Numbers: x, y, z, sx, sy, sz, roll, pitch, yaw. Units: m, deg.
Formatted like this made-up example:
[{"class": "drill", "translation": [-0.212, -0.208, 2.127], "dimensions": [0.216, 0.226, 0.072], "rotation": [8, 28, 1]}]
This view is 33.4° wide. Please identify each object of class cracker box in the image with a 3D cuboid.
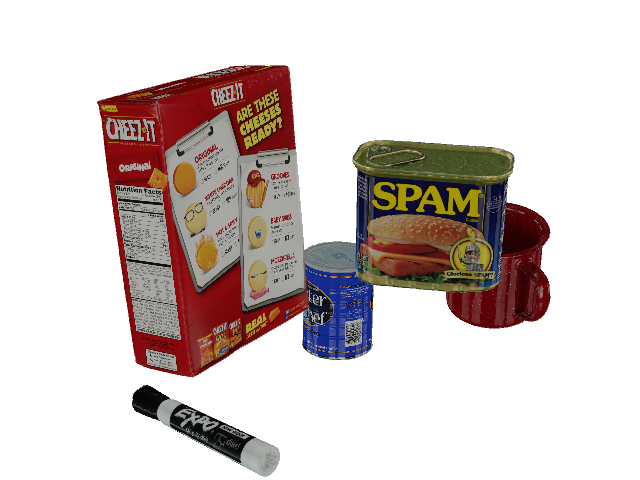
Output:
[{"class": "cracker box", "translation": [-0.087, -0.022, 0.853], "dimensions": [0.072, 0.214, 0.163], "rotation": [6, 20, 33]}]

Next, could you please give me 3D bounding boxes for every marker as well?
[{"class": "marker", "translation": [-0.075, 0.115, 0.661], "dimensions": [0.121, 0.020, 0.020], "rotation": [17, 11, 39]}]

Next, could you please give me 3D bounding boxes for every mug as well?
[{"class": "mug", "translation": [0.158, 0.028, 0.930], "dimensions": [0.093, 0.081, 0.117], "rotation": [-20, 36, -26]}]

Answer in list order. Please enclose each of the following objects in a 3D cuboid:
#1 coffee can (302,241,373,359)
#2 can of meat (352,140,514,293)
[{"class": "coffee can", "translation": [0.025, 0.085, 1.519], "dimensions": [0.103, 0.140, 0.103], "rotation": [1, 21, 0]}, {"class": "can of meat", "translation": [0.072, -0.015, 0.699], "dimensions": [0.102, 0.084, 0.057], "rotation": [5, 24, 11]}]
